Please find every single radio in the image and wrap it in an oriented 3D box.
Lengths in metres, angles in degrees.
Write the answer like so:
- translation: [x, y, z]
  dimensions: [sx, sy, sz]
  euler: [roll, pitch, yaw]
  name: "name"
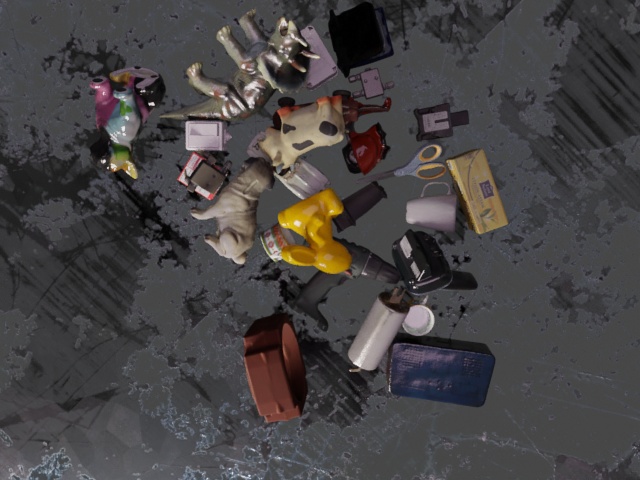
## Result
- translation: [0.268, 0.293, 1.220]
  dimensions: [0.230, 0.073, 0.131]
  euler: [7, 99, 3]
  name: "radio"

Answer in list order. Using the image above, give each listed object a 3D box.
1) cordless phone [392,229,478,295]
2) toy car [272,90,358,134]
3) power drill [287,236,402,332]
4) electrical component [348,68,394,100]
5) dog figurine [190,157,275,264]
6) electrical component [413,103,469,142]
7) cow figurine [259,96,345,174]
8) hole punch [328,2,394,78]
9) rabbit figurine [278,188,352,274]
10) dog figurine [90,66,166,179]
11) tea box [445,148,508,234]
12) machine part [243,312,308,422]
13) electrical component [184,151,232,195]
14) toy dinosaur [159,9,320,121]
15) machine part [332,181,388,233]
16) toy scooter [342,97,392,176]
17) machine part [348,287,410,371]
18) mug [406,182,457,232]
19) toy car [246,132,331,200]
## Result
- translation: [0.262, 0.051, 1.186]
  dimensions: [0.184, 0.147, 0.088]
  euler: [7, 133, -29]
  name: "cordless phone"
- translation: [-0.014, -0.263, 1.136]
  dimensions: [0.202, 0.053, 0.089]
  euler: [1, 89, 31]
  name: "toy car"
- translation: [0.040, 0.100, 1.202]
  dimensions: [0.232, 0.086, 0.207]
  euler: [32, 102, 0]
  name: "power drill"
- translation: [0.112, -0.341, 1.168]
  dimensions: [0.094, 0.021, 0.063]
  euler: [-14, 96, 5]
  name: "electrical component"
- translation: [-0.154, -0.063, 1.146]
  dimensions: [0.190, 0.121, 0.172]
  euler: [-34, 96, 22]
  name: "dog figurine"
- translation: [0.265, -0.255, 1.160]
  dimensions: [0.119, 0.048, 0.074]
  euler: [-5, 98, 5]
  name: "electrical component"
- translation: [-0.039, -0.210, 1.091]
  dimensions: [0.195, 0.085, 0.127]
  euler: [-9, 97, 30]
  name: "cow figurine"
- translation: [0.089, -0.427, 1.136]
  dimensions: [0.116, 0.092, 0.142]
  euler: [-10, 101, 34]
  name: "hole punch"
- translation: [-0.002, -0.003, 1.116]
  dimensions: [0.162, 0.122, 0.173]
  euler: [-30, 96, -16]
  name: "rabbit figurine"
- translation: [-0.419, -0.248, 1.170]
  dimensions: [0.109, 0.191, 0.219]
  euler: [24, 129, 17]
  name: "dog figurine"
- translation: [0.334, -0.105, 1.151]
  dimensions: [0.068, 0.098, 0.169]
  euler: [-22, 97, 6]
  name: "tea box"
- translation: [-0.095, 0.272, 1.169]
  dimensions: [0.087, 0.201, 0.201]
  euler: [-15, 97, 7]
  name: "machine part"
- translation: [-0.250, -0.146, 1.172]
  dimensions: [0.078, 0.045, 0.102]
  euler: [26, 103, -30]
  name: "electrical component"
- translation: [-0.162, -0.325, 1.121]
  dimensions: [0.192, 0.131, 0.405]
  euler: [47, 127, -8]
  name: "toy dinosaur"
- translation: [0.081, -0.081, 1.197]
  dimensions: [0.139, 0.039, 0.084]
  euler: [-31, 90, 8]
  name: "machine part"
- translation: [0.102, -0.237, 1.156]
  dimensions: [0.135, 0.075, 0.183]
  euler: [-18, 93, 9]
  name: "toy scooter"
- translation: [0.130, 0.202, 1.191]
  dimensions: [0.079, 0.079, 0.243]
  euler: [23, 114, 0]
  name: "machine part"
- translation: [0.242, -0.072, 1.169]
  dimensions: [0.107, 0.081, 0.109]
  euler: [1, 102, 12]
  name: "mug"
- translation: [-0.068, -0.159, 1.184]
  dimensions: [0.202, 0.056, 0.073]
  euler: [37, 98, -2]
  name: "toy car"
